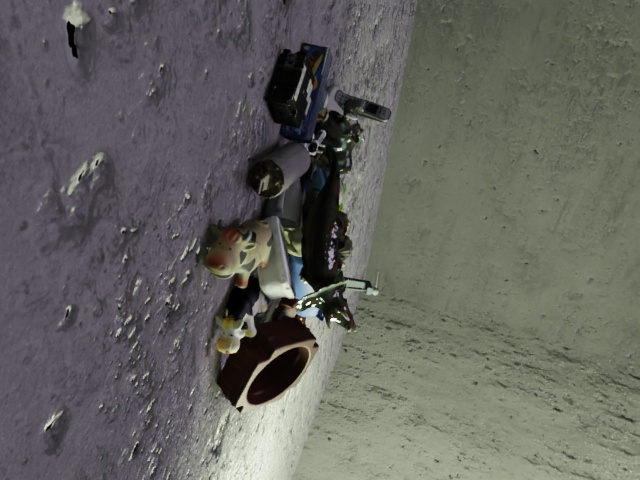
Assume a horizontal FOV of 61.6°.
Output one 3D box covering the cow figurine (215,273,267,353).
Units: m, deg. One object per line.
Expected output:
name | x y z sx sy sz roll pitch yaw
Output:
cow figurine | -0.160 0.144 1.077 0.167 0.068 0.098 -68 161 -54

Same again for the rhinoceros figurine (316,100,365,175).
rhinoceros figurine | 0.051 -0.244 1.292 0.073 0.112 0.190 -53 157 -52

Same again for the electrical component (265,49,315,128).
electrical component | -0.056 -0.289 1.055 0.134 0.058 0.115 64 44 -75

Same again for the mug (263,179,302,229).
mug | -0.079 -0.090 1.173 0.109 0.081 0.107 64 32 -69

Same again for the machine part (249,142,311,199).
machine part | -0.078 -0.145 1.084 0.243 0.079 0.079 -51 154 -63

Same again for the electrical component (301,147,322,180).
electrical component | -0.022 -0.213 1.360 0.119 0.048 0.074 -59 162 -50

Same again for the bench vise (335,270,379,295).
bench vise | 0.067 0.141 1.735 0.224 0.241 0.128 -101 -163 -71

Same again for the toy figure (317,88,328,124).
toy figure | -0.009 -0.316 1.263 0.064 0.058 0.154 -53 167 -10

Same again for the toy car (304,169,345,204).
toy car | 0.013 -0.129 1.412 0.109 0.103 0.161 78 6 -66

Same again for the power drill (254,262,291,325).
power drill | -0.123 0.181 1.293 0.232 0.086 0.207 -58 164 -53

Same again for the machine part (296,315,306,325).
machine part | -0.084 0.258 1.664 0.179 0.056 0.179 15 90 -78

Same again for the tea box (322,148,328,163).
tea box | 0.021 -0.236 1.490 0.169 0.068 0.098 94 15 -49

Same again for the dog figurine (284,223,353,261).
dog figurine | -0.004 0.000 1.358 0.172 0.191 0.121 -55 158 -65

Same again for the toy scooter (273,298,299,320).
toy scooter | -0.093 0.212 1.427 0.135 0.075 0.184 -35 -145 65

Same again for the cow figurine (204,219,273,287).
cow figurine | -0.141 0.014 0.960 0.195 0.086 0.127 -45 154 -65

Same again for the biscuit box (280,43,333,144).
biscuit box | -0.028 -0.311 1.154 0.063 0.059 0.202 -3 107 -81

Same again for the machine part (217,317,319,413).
machine part | -0.115 0.272 1.190 0.201 0.087 0.201 -2 126 -49

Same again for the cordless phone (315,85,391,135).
cordless phone | 0.083 -0.314 1.391 0.088 0.184 0.146 97 12 -55

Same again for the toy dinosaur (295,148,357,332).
toy dinosaur | 0.008 0.003 1.165 0.192 0.131 0.404 -97 -175 -82
